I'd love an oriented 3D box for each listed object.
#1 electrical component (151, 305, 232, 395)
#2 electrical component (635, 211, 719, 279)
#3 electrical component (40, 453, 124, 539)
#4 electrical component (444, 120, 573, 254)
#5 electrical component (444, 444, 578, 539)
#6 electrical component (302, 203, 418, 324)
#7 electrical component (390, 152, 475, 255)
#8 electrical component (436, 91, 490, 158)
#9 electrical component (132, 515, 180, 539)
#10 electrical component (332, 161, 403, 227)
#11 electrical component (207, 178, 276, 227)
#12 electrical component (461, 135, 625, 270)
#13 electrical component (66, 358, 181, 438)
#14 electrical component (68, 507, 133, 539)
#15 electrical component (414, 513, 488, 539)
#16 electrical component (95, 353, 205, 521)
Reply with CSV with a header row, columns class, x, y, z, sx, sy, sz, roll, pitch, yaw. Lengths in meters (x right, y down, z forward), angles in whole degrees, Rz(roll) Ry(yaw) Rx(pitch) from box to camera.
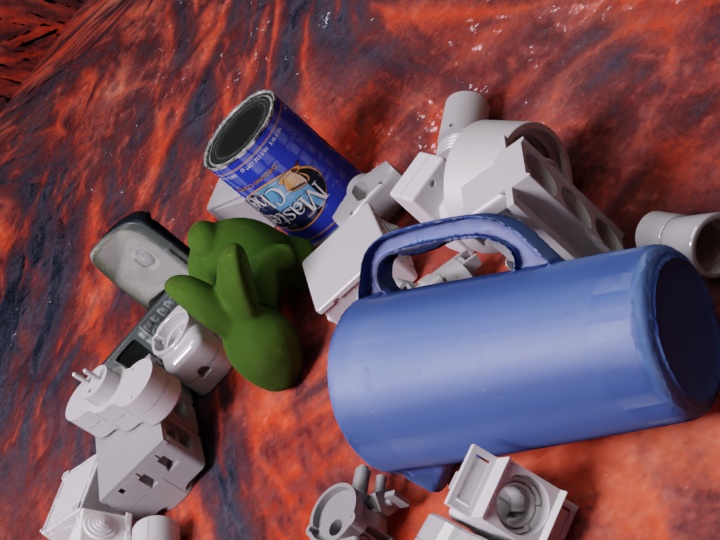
class,x,y,z,sx,sy,sz,roll,pitch,yaw
electrical component,-0.177,0.080,1.127,0.053,0.059,0.095,-47,30,6
electrical component,0.219,-0.020,0.731,0.044,0.044,0.065,-55,25,-8
electrical component,-0.266,0.233,1.080,0.062,0.061,0.096,-34,26,26
electrical component,0.124,-0.066,0.846,0.060,0.108,0.108,2,58,47
electrical component,0.092,0.149,0.684,0.042,0.081,0.064,-61,9,-19
electrical component,0.000,0.000,0.991,0.100,0.048,0.099,-42,31,13
electrical component,0.082,-0.052,0.905,0.047,0.083,0.076,-54,30,-7
electrical component,0.095,-0.124,1.007,0.043,0.043,0.081,-23,39,38
electrical component,-0.180,0.260,0.945,0.043,0.043,0.081,-40,31,17
electrical component,0.010,-0.072,1.063,0.077,0.043,0.079,-46,29,7
electrical component,-0.129,-0.078,1.236,0.096,0.062,0.061,-18,43,43
electrical component,0.133,-0.030,0.774,0.063,0.121,0.078,-35,33,28
electrical component,-0.241,0.115,1.032,0.138,0.074,0.052,-19,43,41
electrical component,-0.245,0.277,0.978,0.099,0.048,0.099,-103,35,-54
electrical component,0.073,0.207,0.659,0.138,0.052,0.073,12,66,56
electrical component,-0.209,0.167,1.069,0.089,0.062,0.150,-44,30,10
